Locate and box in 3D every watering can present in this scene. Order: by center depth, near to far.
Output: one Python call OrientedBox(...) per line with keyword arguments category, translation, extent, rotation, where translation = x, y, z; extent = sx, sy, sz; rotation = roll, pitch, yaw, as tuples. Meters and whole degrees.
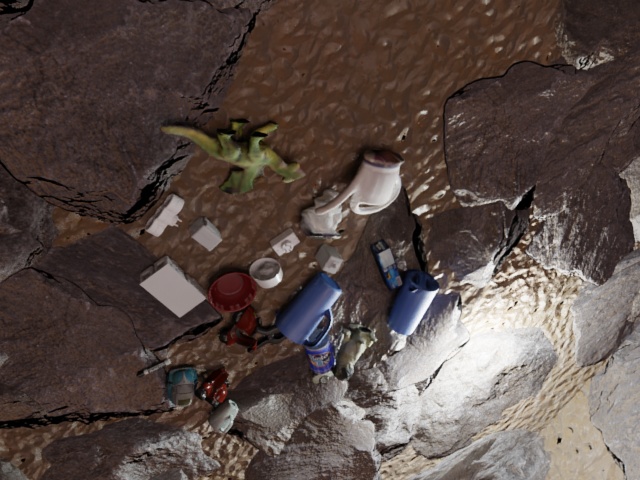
OrientedBox(category="watering can", translation=(0.144, -0.176, 1.625), extent=(0.349, 0.105, 0.220), rotation=(-10, 126, -40))

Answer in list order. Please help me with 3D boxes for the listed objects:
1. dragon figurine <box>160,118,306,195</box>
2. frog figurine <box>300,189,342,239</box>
OrientedBox(category="dragon figurine", translation=(-0.240, -0.224, 1.476), extent=(0.410, 0.125, 0.237), rotation=(1, 128, -12))
OrientedBox(category="frog figurine", translation=(0.005, -0.084, 1.668), extent=(0.137, 0.122, 0.160), rotation=(3, 83, -14))
